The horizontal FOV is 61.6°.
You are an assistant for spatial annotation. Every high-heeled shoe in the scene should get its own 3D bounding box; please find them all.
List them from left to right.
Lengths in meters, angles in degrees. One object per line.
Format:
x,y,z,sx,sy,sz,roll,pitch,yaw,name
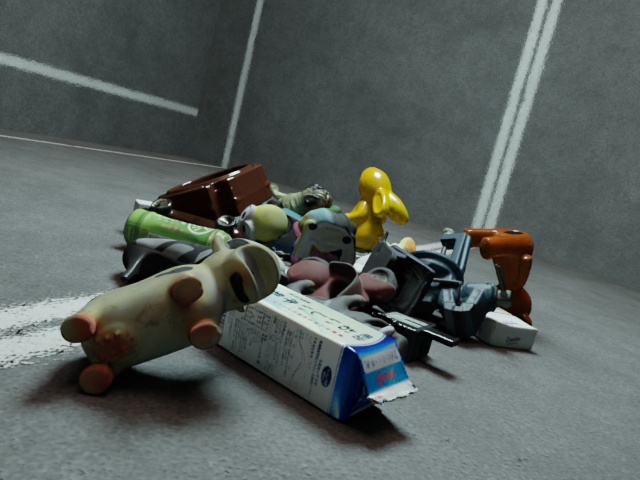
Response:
-0.161,0.037,0.754,0.249,0.086,0.145,4,15,2,high-heeled shoe

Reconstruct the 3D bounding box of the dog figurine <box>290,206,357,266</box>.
-0.002,-0.003,1.027,0.108,0.191,0.219,6,25,-8,dog figurine

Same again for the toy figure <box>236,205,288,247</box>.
-0.119,-0.020,1.046,0.089,0.082,0.180,-22,-9,-19,toy figure

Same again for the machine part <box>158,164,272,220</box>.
-0.222,-0.093,1.133,0.202,0.087,0.201,-8,17,30,machine part

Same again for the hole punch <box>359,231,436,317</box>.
0.120,0.069,0.900,0.092,0.142,0.116,21,12,-14,hole punch

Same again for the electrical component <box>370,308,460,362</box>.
0.129,0.135,0.741,0.119,0.047,0.075,20,11,30,electrical component

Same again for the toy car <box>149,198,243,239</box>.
-0.235,-0.016,0.995,0.202,0.089,0.053,15,43,15,toy car

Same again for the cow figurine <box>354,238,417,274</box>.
0.115,0.049,1.044,0.098,0.068,0.167,-4,21,46,cow figurine

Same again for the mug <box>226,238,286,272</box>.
-0.095,0.050,0.852,0.110,0.080,0.107,41,13,24,mug

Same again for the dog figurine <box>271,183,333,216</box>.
-0.040,-0.050,1.267,0.191,0.121,0.172,8,-31,36,dog figurine

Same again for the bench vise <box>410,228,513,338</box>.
0.234,0.058,0.960,0.224,0.128,0.241,-11,33,33,bench vise

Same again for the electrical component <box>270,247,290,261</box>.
-0.103,0.038,0.997,0.078,0.045,0.102,17,9,11,electrical component

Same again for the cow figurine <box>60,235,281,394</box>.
-0.129,0.059,0.510,0.195,0.085,0.127,-22,12,-9,cow figurine

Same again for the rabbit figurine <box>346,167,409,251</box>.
0.103,-0.069,1.142,0.122,0.173,0.163,14,3,-33,rabbit figurine

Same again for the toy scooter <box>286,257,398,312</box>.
0.015,0.084,0.795,0.184,0.075,0.135,3,32,24,toy scooter

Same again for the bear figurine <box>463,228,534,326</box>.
0.354,0.078,1.059,0.132,0.195,0.120,-1,16,-10,bear figurine

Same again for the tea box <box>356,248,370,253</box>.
0.041,0.030,1.199,0.098,0.068,0.170,11,10,-18,tea box

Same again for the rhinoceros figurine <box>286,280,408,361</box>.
0.019,0.107,0.667,0.191,0.073,0.112,18,8,24,rhinoceros figurine

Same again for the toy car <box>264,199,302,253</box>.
-0.083,-0.014,1.195,0.162,0.109,0.103,21,-17,-3,toy car
